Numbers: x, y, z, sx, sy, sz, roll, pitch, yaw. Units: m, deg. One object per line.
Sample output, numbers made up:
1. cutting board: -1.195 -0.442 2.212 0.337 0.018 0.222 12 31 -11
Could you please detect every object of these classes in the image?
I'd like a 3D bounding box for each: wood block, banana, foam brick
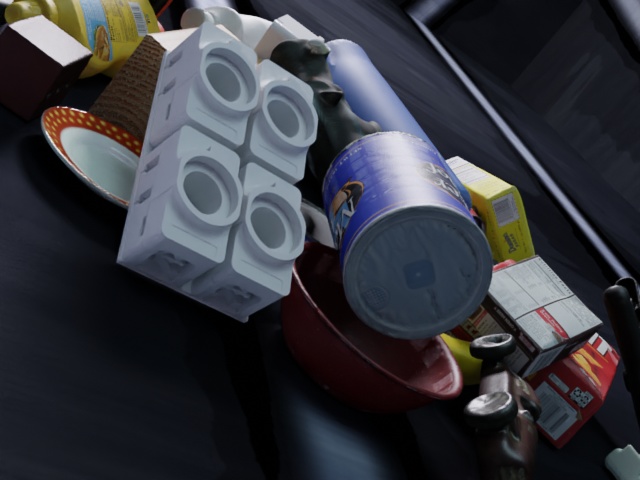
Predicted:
1. wood block: -0.110 -0.124 0.935 0.090 0.091 0.206 40 17 -1
2. banana: 0.086 0.079 0.907 0.197 0.037 0.069 26 40 -24
3. foam brick: -0.214 -0.130 0.801 0.051 0.053 0.078 38 18 -7

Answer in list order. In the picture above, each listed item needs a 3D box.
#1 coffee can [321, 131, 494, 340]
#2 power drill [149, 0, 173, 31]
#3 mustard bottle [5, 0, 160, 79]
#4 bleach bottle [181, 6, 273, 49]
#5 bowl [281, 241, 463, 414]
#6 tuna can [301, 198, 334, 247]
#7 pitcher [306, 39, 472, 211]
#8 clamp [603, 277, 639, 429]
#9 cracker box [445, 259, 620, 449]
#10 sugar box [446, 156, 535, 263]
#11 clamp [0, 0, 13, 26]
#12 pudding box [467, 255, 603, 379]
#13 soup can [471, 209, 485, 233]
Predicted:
1. coffee can: 0.059 -0.007 0.777 0.102 0.103 0.140 33 19 -20
2. power drill: -0.141 -0.271 1.075 0.057 0.188 0.184 38 19 0
3. mustard bottle: -0.207 -0.187 0.922 0.191 0.058 0.096 -19 94 -70
4. bleach bottle: -0.067 -0.205 1.171 0.250 0.103 0.068 17 60 -64
5. bowl: 0.026 0.074 0.778 0.162 0.055 0.162 35 18 -13
6. tuna can: -0.006 0.001 0.932 0.086 0.034 0.086 35 18 -13
7. pitcher: 0.056 -0.088 1.152 0.148 0.145 0.243 2 43 -44
8. clamp: 0.331 0.136 1.103 0.164 0.036 0.210 13 65 -67
9. cracker box: 0.212 0.103 1.064 0.164 0.072 0.213 44 17 11
10. sugar box: 0.194 -0.037 1.297 0.176 0.048 0.093 -141 -149 -67
11. clamp: -0.291 -0.204 0.853 0.171 0.039 0.120 11 45 -61
12. pudding box: 0.185 0.065 0.939 0.113 0.039 0.090 -13 55 -48
13. soup can: 0.140 -0.032 1.255 0.068 0.069 0.102 23 24 -42
